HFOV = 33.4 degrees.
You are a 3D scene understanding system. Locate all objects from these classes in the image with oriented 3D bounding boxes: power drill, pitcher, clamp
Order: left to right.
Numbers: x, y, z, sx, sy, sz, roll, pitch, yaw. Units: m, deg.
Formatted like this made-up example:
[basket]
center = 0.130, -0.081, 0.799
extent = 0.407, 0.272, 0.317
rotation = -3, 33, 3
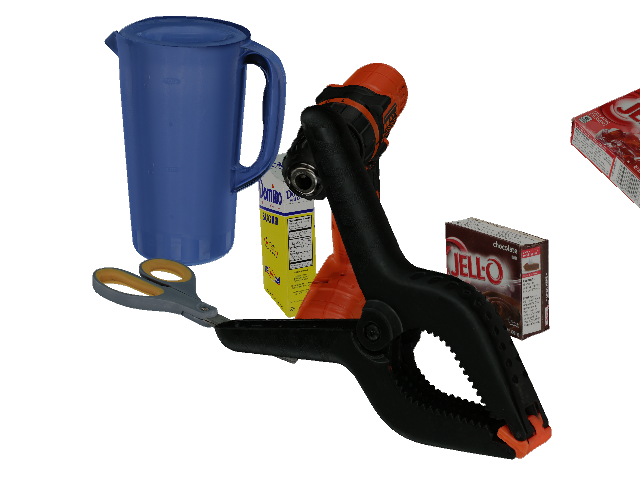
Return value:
[pitcher]
center = -0.130, -0.100, 1.089
extent = 0.144, 0.243, 0.149
rotation = -11, 27, -28
[power drill]
center = 0.016, -0.018, 0.764
extent = 0.057, 0.188, 0.184
rotation = 14, 31, 16
[clamp]
center = 0.037, 0.035, 0.571
extent = 0.210, 0.165, 0.036
rotation = 32, 29, 30

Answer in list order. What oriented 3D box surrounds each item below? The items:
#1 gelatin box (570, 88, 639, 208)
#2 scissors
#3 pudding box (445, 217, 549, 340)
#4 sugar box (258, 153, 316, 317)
[gelatin box]
center = 0.244, -0.072, 0.802
extent = 0.073, 0.030, 0.089
rotation = -24, 51, -16
[scissors]
center = -0.094, 0.053, 0.888
extent = 0.202, 0.016, 0.096
rotation = 16, 23, 17
[pudding box]
center = 0.163, 0.033, 0.991
extent = 0.039, 0.090, 0.114
rotation = -14, 18, -30
[sugar box]
center = -0.040, -0.007, 1.281
extent = 0.048, 0.176, 0.093
rotation = -13, 25, -19
